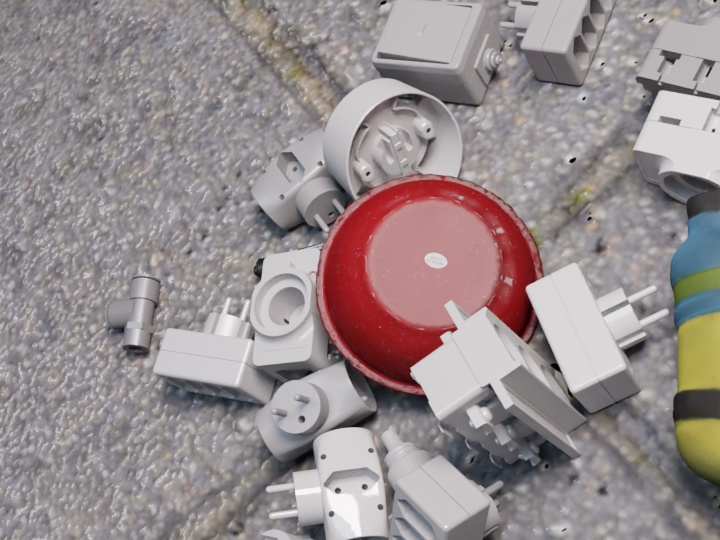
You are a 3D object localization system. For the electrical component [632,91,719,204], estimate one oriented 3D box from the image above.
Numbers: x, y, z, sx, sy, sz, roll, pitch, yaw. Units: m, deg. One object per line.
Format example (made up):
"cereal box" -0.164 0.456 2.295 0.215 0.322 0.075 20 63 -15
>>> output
"electrical component" 0.234 -0.076 0.714 0.089 0.050 0.055 19 76 34

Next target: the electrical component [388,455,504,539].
"electrical component" 0.062 0.158 0.683 0.076 0.083 0.047 -24 47 -31

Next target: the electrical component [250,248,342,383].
"electrical component" -0.046 0.034 0.808 0.050 0.056 0.089 -8 63 25

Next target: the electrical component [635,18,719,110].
"electrical component" 0.246 -0.134 0.736 0.089 0.050 0.055 23 79 35

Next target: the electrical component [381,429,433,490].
"electrical component" 0.033 0.134 0.729 0.035 0.035 0.061 -40 52 5

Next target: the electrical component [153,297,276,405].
"electrical component" -0.105 0.057 0.834 0.083 0.047 0.075 5 69 30

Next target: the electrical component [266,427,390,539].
"electrical component" -0.024 0.154 0.734 0.079 0.043 0.077 -7 60 -6

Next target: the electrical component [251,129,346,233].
"electrical component" -0.037 -0.061 0.858 0.077 0.043 0.079 -41 54 5

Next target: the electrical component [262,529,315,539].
"electrical component" -0.049 0.199 0.734 0.040 0.046 0.040 -12 61 23

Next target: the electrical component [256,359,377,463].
"electrical component" -0.037 0.098 0.758 0.077 0.079 0.043 -32 69 11

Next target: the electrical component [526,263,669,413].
"electrical component" 0.162 0.036 0.699 0.076 0.047 0.083 -28 56 14

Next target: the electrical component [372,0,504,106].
"electrical component" 0.066 -0.173 0.847 0.096 0.061 0.061 12 72 32

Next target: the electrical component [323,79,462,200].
"electrical component" 0.024 -0.092 0.810 0.099 0.099 0.064 -48 48 0

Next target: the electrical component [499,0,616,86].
"electrical component" 0.144 -0.192 0.823 0.076 0.047 0.083 15 74 33

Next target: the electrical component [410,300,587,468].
"electrical component" 0.087 0.078 0.674 0.063 0.121 0.078 -37 54 11
